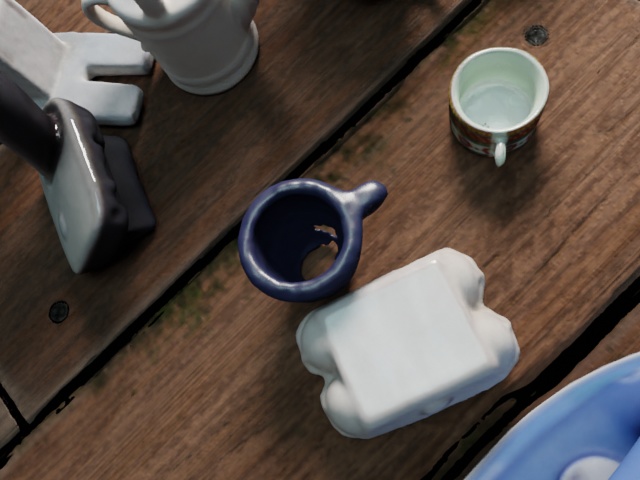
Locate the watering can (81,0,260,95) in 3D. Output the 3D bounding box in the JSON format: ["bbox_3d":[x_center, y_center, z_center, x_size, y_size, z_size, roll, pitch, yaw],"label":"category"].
[{"bbox_3d":[-0.120,-0.217,0.480,0.173,0.194,0.101,-28,71,4],"label":"watering can"}]

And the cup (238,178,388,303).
[{"bbox_3d":[0.004,0.002,0.445,0.118,0.095,0.091,-34,70,2],"label":"cup"}]

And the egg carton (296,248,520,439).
[{"bbox_3d":[0.063,0.078,0.425,0.150,0.069,0.107,-27,71,4],"label":"egg carton"}]

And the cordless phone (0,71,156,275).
[{"bbox_3d":[-0.227,-0.061,0.465,0.094,0.185,0.147,-31,71,3],"label":"cordless phone"}]

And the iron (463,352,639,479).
[{"bbox_3d":[0.172,0.150,0.343,0.118,0.142,0.258,41,86,19],"label":"iron"}]

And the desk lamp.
[{"bbox_3d":[-0.288,-0.196,0.500,0.203,0.214,0.118,4,76,14],"label":"desk lamp"}]
